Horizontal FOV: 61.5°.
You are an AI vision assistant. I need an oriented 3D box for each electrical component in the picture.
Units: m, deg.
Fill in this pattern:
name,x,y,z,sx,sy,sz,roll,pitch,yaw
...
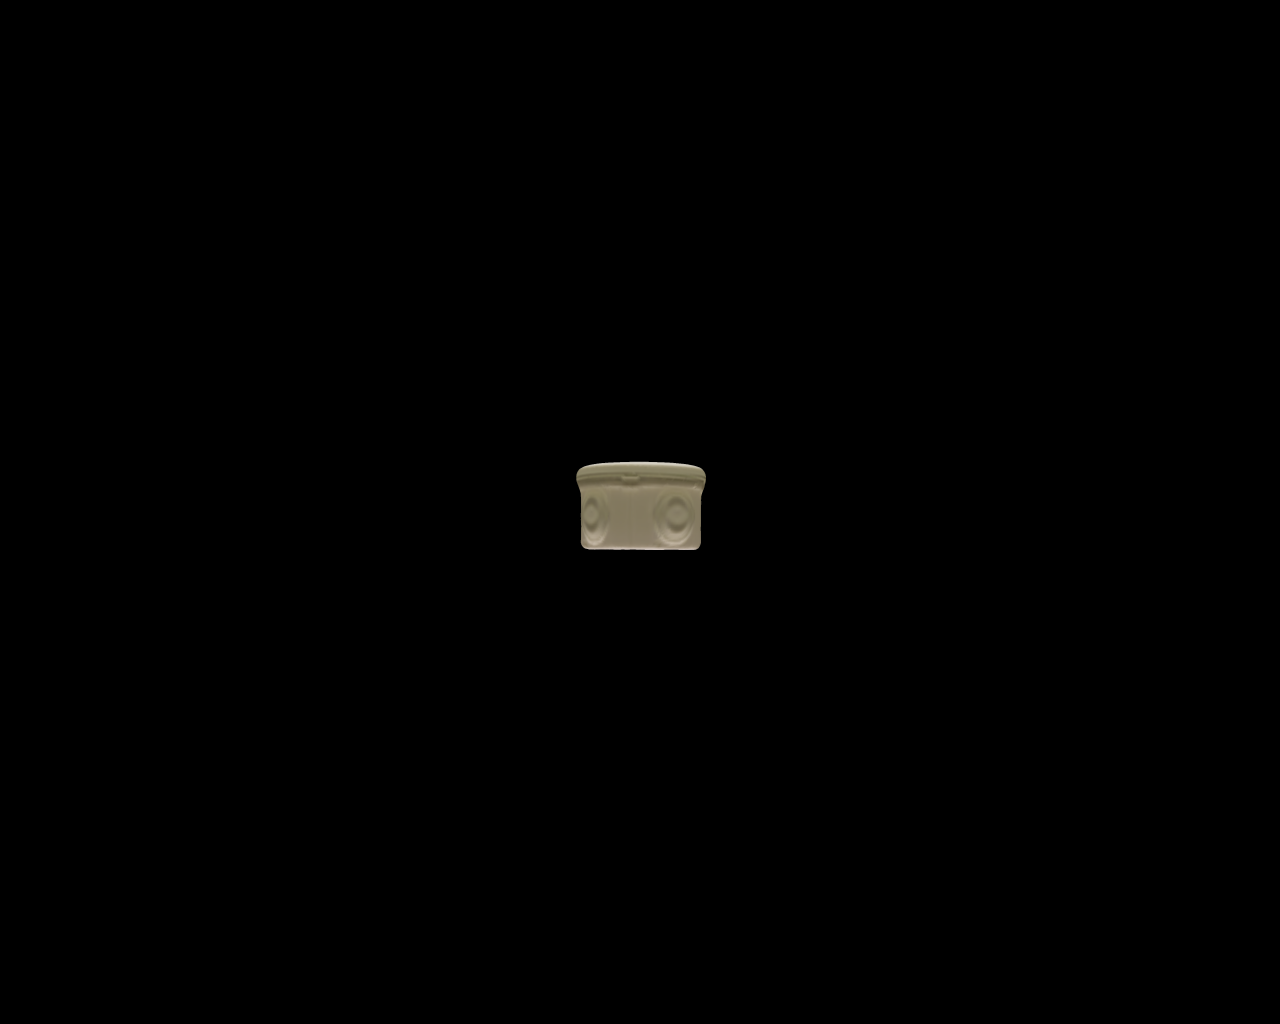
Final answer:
name,x,y,z,sx,sy,sz,roll,pitch,yaw
electrical component,0.001,-0.003,0.650,0.080,0.051,0.080,0,-2,0
